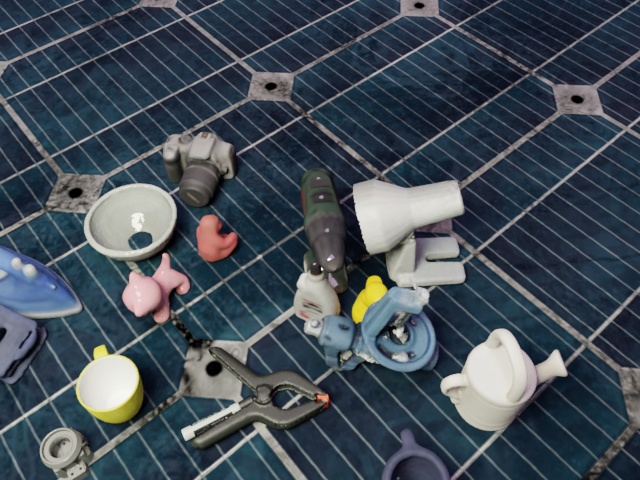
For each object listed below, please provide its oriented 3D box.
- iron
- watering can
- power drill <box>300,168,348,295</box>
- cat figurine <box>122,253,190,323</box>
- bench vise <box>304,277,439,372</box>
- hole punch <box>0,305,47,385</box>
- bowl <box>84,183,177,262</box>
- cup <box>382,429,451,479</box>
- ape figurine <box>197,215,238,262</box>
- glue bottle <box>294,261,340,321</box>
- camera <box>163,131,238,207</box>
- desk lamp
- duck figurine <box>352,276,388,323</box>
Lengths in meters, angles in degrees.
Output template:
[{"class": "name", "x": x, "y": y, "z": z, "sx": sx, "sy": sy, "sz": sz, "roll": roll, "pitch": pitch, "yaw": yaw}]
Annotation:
[{"class": "iron", "x": -0.538, "y": 0.050, "z": 0.974, "sx": 0.258, "sy": 0.141, "sz": 0.119, "roll": 14, "pitch": 56, "yaw": 11}, {"class": "watering can", "x": 0.265, "y": 0.194, "z": 0.828, "sx": 0.173, "sy": 0.194, "sz": 0.100, "roll": -26, "pitch": 58, "yaw": -16}, {"class": "power drill", "x": 0.009, "y": 0.003, "z": 0.958, "sx": 0.075, "sy": 0.208, "sz": 0.229, "roll": -7, "pitch": 55, "yaw": -4}, {"class": "cat figurine", "x": -0.282, "y": 0.081, "z": 0.963, "sx": 0.067, "sy": 0.118, "sz": 0.128, "roll": 18, "pitch": 57, "yaw": 14}, {"class": "bench vise", "x": 0.084, "y": 0.138, "z": 0.854, "sx": 0.207, "sy": 0.220, "sz": 0.121, "roll": -9, "pitch": 55, "yaw": -6}, {"class": "hole punch", "x": -0.517, "y": 0.163, "z": 0.924, "sx": 0.101, "sy": 0.091, "sz": 0.109, "roll": 14, "pitch": 56, "yaw": 11}, {"class": "bowl", "x": -0.341, "y": -0.020, "z": 1.062, "sx": 0.167, "sy": 0.075, "sz": 0.167, "roll": 0, "pitch": 54, "yaw": 1}, {"class": "cup", "x": 0.126, "y": 0.331, "z": 0.793, "sx": 0.091, "sy": 0.095, "sz": 0.117, "roll": -7, "pitch": 55, "yaw": -4}, {"class": "ape figurine", "x": -0.194, "y": -0.010, "z": 1.042, "sx": 0.077, "sy": 0.092, "sz": 0.076, "roll": 32, "pitch": 61, "yaw": 21}, {"class": "glue bottle", "x": -0.006, "y": 0.083, "z": 0.924, "sx": 0.078, "sy": 0.173, "sz": 0.037, "roll": 15, "pitch": 56, "yaw": 12}, {"class": "camera", "x": -0.248, "y": -0.142, "z": 1.132, "sx": 0.143, "sy": 0.101, "sz": 0.137, "roll": 7, "pitch": 55, "yaw": 6}, {"class": "desk lamp", "x": 0.154, "y": -0.018, "z": 0.968, "sx": 0.203, "sy": 0.214, "sz": 0.118, "roll": -4, "pitch": 54, "yaw": -2}, {"class": "duck figurine", "x": 0.093, "y": 0.110, "z": 0.957, "sx": 0.077, "sy": 0.086, "sz": 0.104, "roll": -2, "pitch": 54, "yaw": 0}]
